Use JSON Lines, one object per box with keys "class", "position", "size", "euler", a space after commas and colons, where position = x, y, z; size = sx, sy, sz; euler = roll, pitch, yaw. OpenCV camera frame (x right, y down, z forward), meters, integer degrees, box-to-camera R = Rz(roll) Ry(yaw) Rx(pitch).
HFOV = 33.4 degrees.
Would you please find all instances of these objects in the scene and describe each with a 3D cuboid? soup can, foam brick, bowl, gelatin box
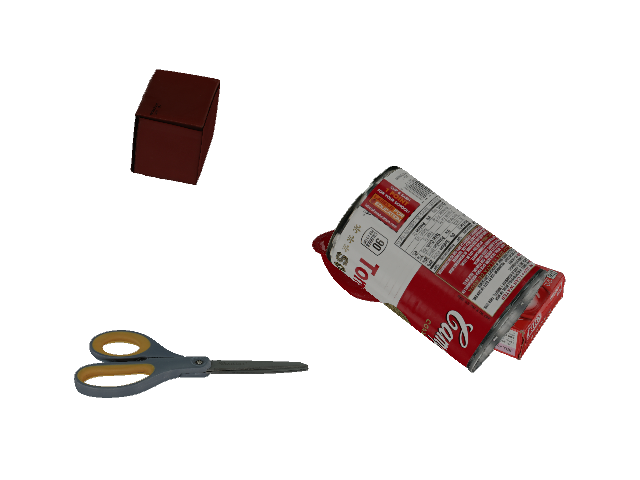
{"class": "soup can", "position": [0.062, 0.014, 0.582], "size": [0.102, 0.068, 0.068], "euler": [37, 11, 14]}
{"class": "foam brick", "position": [-0.111, -0.088, 0.817], "size": [0.053, 0.051, 0.078], "euler": [11, 36, -1]}
{"class": "bowl", "position": [0.073, 0.024, 1.087], "size": [0.162, 0.055, 0.162], "euler": [-3, 13, 1]}
{"class": "gelatin box", "position": [0.122, 0.040, 0.777], "size": [0.089, 0.030, 0.073], "euler": [20, 44, 27]}

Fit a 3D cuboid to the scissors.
{"class": "scissors", "position": [-0.121, 0.103, 0.957], "size": [0.201, 0.016, 0.096], "euler": [-7, 32, -18]}
